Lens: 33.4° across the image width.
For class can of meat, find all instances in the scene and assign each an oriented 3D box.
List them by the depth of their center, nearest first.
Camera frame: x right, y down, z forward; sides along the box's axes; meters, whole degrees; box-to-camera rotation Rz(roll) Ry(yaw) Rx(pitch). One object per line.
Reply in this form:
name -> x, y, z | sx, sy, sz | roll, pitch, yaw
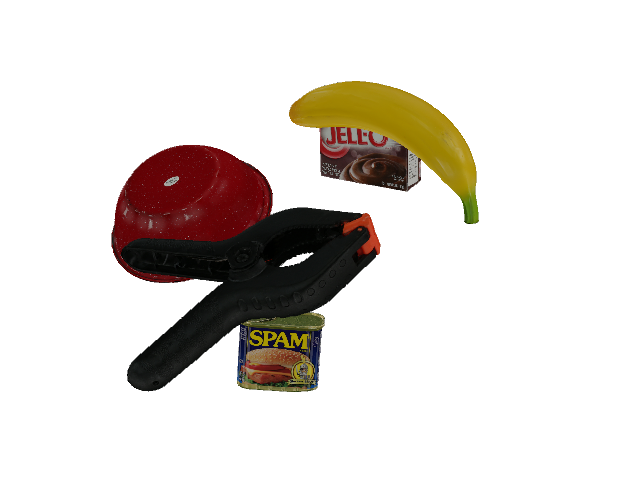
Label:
can of meat -> -0.048, 0.130, 1.259 | 0.102, 0.084, 0.057 | 4, 13, -1

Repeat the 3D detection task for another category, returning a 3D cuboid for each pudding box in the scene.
pudding box -> 0.053, -0.108, 1.151 | 0.114, 0.090, 0.039 | 11, 27, 29

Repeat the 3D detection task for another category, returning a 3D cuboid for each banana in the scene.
banana -> 0.051, -0.086, 0.830 | 0.198, 0.070, 0.037 | 34, 22, 33

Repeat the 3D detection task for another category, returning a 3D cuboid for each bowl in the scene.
bowl -> -0.129, -0.038, 0.992 | 0.162, 0.162, 0.055 | 0, -41, 21

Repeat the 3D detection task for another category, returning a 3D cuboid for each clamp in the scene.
clamp -> -0.047, 0.030, 0.653 | 0.171, 0.120, 0.039 | -14, -40, 13
